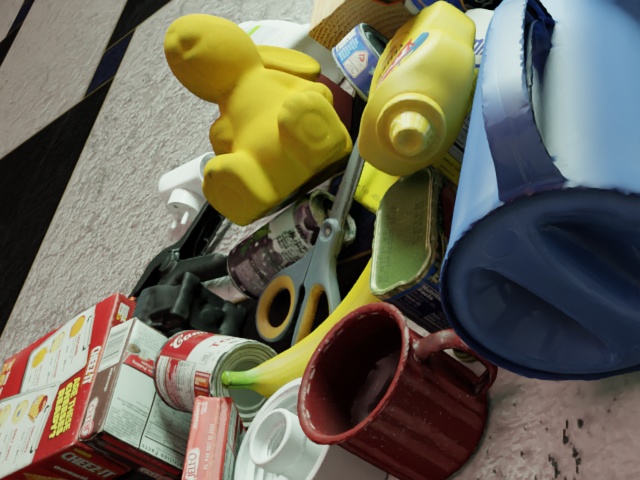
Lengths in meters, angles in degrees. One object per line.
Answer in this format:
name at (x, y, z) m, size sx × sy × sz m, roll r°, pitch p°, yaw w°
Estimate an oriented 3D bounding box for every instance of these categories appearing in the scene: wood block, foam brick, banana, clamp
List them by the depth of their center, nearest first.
banana at (0.022, 0.050, 0.750) m, size 0.198 × 0.069 × 0.037 m, roll -46°, pitch 50°, yaw 2°
wood block at (0.062, -0.253, 0.973) m, size 0.090 × 0.090 × 0.206 m, roll -35°, pitch 34°, yaw 41°
foam brick at (-0.014, -0.109, 0.985) m, size 0.078 × 0.051 × 0.053 m, roll -35°, pitch 35°, yaw 33°
clamp at (-0.131, 0.030, 1.032) m, size 0.172 × 0.039 × 0.120 m, roll -48°, pitch 23°, yaw 23°

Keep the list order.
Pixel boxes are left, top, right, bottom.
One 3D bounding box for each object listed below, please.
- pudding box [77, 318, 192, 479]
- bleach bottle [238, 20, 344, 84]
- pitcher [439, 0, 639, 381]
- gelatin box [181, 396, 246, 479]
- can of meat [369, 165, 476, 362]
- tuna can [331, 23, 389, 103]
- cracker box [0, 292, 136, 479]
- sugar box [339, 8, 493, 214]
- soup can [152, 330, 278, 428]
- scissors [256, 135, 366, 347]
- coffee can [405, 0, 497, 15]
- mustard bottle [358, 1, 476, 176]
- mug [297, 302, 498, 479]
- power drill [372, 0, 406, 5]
pudding box at (-0.142, 0.133, 0.886) m, size 0.039 × 0.090 × 0.113 m, roll -27°, pitch 39°, yaw 39°
bleach bottle at (-0.055, -0.194, 1.126) m, size 0.102 × 0.068 × 0.251 m, roll -44°, pitch 25°, yaw 2°
pitcher at (0.137, -0.057, 0.592) m, size 0.242 × 0.145 × 0.149 m, roll -77°, pitch 7°, yaw -47°
gelatin box at (-0.071, 0.164, 0.750) m, size 0.030 × 0.089 × 0.073 m, roll -4°, pitch 48°, yaw 10°
can of meat at (0.080, 0.013, 0.681) m, size 0.058 × 0.083 × 0.102 m, roll -32°, pitch 36°, yaw 37°
tuna can at (0.051, -0.138, 0.880) m, size 0.034 × 0.086 × 0.086 m, roll -42°, pitch 31°, yaw 20°
cracker box at (-0.249, 0.167, 1.034) m, size 0.214 × 0.072 × 0.164 m, roll -29°, pitch 39°, yaw 38°
sugar box at (0.095, -0.090, 0.805) m, size 0.176 × 0.048 × 0.093 m, roll -56°, pitch 29°, yaw 1°
soup can at (-0.080, 0.109, 0.840) m, size 0.102 × 0.068 × 0.068 m, roll 0°, pitch 60°, yaw 57°
scissors at (-0.005, 0.001, 0.817) m, size 0.096 × 0.016 × 0.202 m, roll 4°, pitch 84°, yaw 46°
coffee can at (0.132, -0.245, 0.850) m, size 0.141 × 0.102 × 0.102 m, roll -29°, pitch 38°, yaw 40°
mustard bottle at (0.062, -0.092, 0.687) m, size 0.096 × 0.058 × 0.191 m, roll -54°, pitch 8°, yaw 23°
mug at (0.055, 0.091, 0.640) m, size 0.117 × 0.081 × 0.093 m, roll -38°, pitch 33°, yaw 29°
power drill at (0.118, -0.194, 0.711) m, size 0.188 × 0.184 × 0.057 m, roll 1°, pitch 96°, yaw 16°
